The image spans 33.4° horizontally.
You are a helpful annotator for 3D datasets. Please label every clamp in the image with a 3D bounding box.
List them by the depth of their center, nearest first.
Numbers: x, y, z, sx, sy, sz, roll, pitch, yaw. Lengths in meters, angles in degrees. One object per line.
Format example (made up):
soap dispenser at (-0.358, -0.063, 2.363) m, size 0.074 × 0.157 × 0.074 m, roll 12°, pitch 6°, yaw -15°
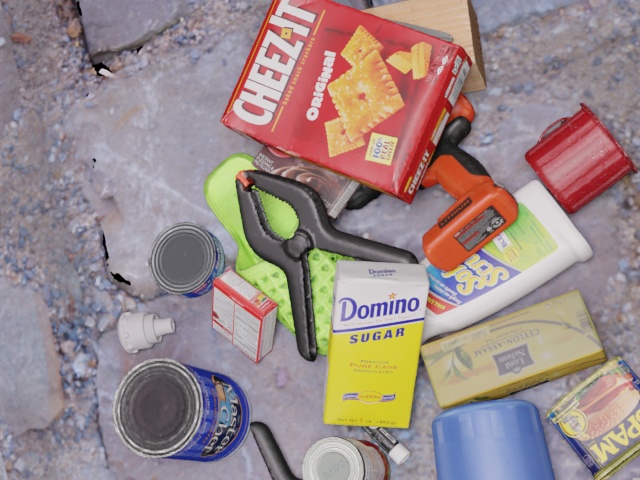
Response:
clamp at (-0.007, 0.001, 1.120) m, size 0.165 × 0.036 × 0.210 m, roll -36°, pitch 85°, yaw 18°
clamp at (-0.035, 0.275, 1.146) m, size 0.171 × 0.039 × 0.120 m, roll 21°, pitch 92°, yaw 16°

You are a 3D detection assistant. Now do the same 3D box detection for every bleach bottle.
bleach bottle at (0.155, 0.049, 1.126) m, size 0.251 × 0.068 × 0.103 m, roll -37°, pitch 69°, yaw 9°

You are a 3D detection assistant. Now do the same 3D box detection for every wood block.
wood block at (0.074, -0.205, 1.197) m, size 0.206 × 0.090 × 0.091 m, roll -9°, pitch 76°, yaw 16°

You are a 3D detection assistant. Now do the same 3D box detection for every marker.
marker at (0.049, 0.193, 1.149) m, size 0.121 × 0.020 × 0.020 m, roll 43°, pitch 92°, yaw 22°

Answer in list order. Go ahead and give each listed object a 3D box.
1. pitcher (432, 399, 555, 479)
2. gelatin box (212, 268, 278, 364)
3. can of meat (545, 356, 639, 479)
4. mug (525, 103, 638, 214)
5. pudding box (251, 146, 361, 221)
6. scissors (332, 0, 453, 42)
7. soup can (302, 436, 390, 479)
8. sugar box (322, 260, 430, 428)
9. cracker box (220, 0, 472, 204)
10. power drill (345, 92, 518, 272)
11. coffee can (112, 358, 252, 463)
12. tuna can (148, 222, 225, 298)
pitcher at (0.167, 0.283, 1.027) m, size 0.145 × 0.149 × 0.243 m, roll -17°, pitch 69°, yaw 27°
gelatin box at (-0.084, 0.084, 1.183) m, size 0.073 × 0.089 × 0.030 m, roll 35°, pitch 54°, yaw 22°
can of meat at (0.287, 0.177, 1.055) m, size 0.102 × 0.057 × 0.084 m, roll -39°, pitch 66°, yaw 6°
mug at (0.264, -0.088, 1.115) m, size 0.081 × 0.093 × 0.117 m, roll -38°, pitch 38°, yaw 11°
pudding box at (-0.005, -0.087, 1.162) m, size 0.113 × 0.039 × 0.090 m, roll 36°, pitch 94°, yaw 19°
scissors at (0.046, -0.254, 1.159) m, size 0.202 × 0.016 × 0.096 m, roll 0°, pitch 79°, yaw 18°
soup can at (0.028, 0.238, 1.100) m, size 0.069 × 0.102 × 0.068 m, roll -4°, pitch 76°, yaw 18°
sugar box at (0.055, 0.108, 1.090) m, size 0.093 × 0.048 × 0.176 m, roll 3°, pitch 119°, yaw -3°
cracker box at (0.026, -0.153, 1.104) m, size 0.214 × 0.072 × 0.164 m, roll 24°, pitch 90°, yaw 20°
power drill at (0.112, -0.055, 1.134) m, size 0.184 × 0.057 × 0.188 m, roll -41°, pitch 45°, yaw 14°
coffee can at (-0.145, 0.186, 1.149) m, size 0.103 × 0.140 × 0.103 m, roll -4°, pitch 76°, yaw 17°
tuna can at (-0.155, 0.024, 1.247) m, size 0.086 × 0.033 × 0.086 m, roll -4°, pitch 76°, yaw 17°
